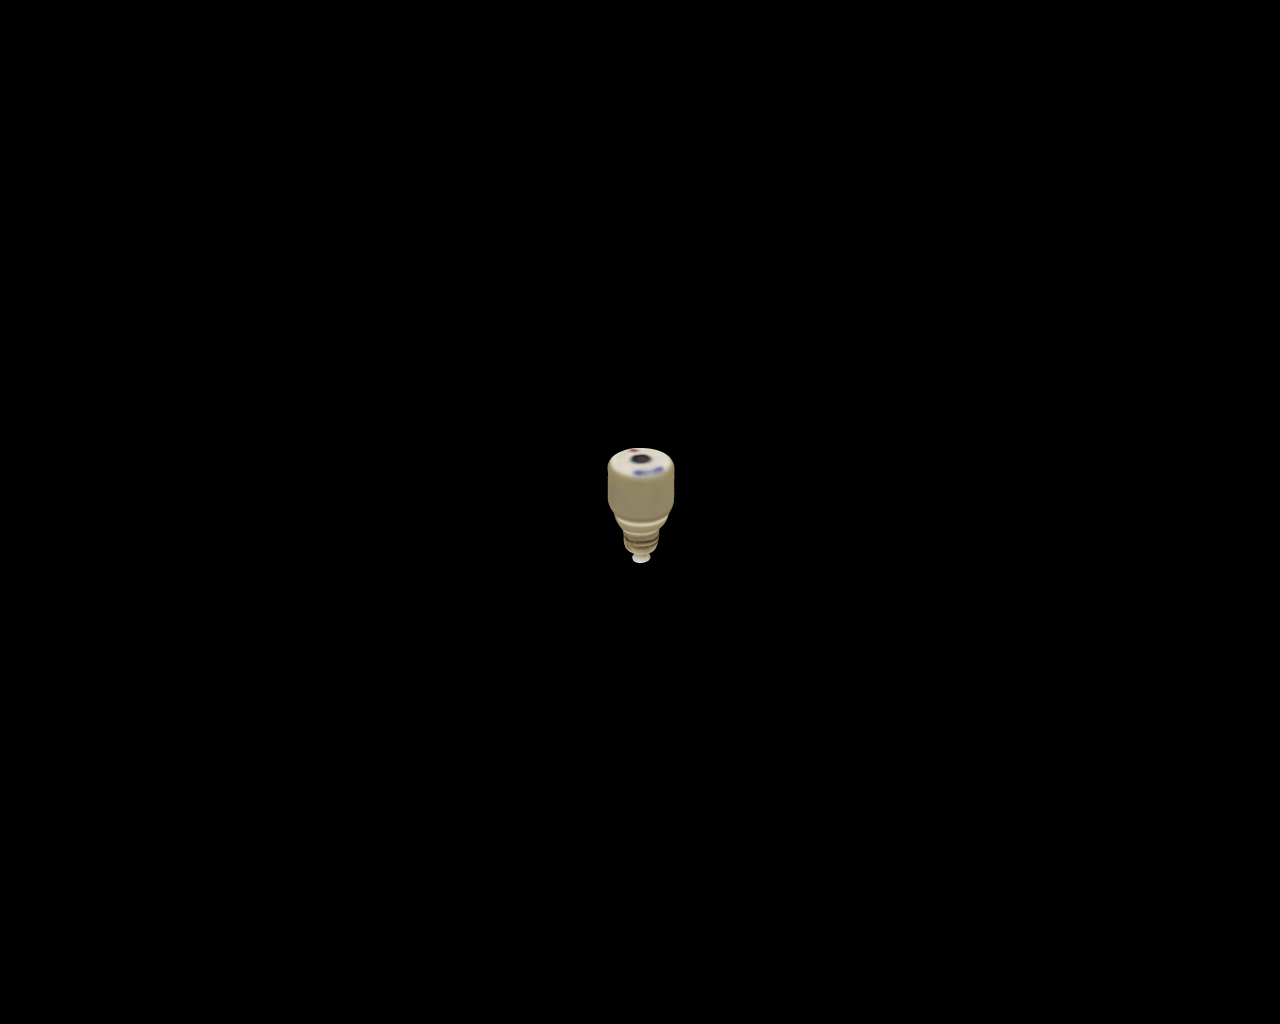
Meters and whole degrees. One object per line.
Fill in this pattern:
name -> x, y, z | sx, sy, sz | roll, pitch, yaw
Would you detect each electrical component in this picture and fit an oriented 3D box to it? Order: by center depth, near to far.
electrical component -> 0.001, -0.003, 0.650 | 0.040, 0.078, 0.040 | 0, 31, 0
